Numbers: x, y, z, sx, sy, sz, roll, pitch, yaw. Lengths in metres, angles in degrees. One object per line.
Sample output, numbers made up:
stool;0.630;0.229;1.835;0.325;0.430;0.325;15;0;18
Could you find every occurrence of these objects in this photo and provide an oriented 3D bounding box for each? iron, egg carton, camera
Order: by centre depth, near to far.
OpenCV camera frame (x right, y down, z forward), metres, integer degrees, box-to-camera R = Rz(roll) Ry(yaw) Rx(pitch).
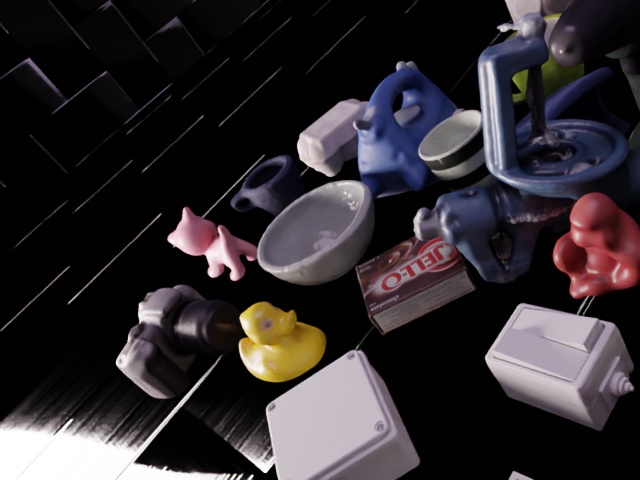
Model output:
camera;-0.176;0.119;0.736;0.136;0.101;0.143;-7;40;41
iron;0.120;-0.173;0.799;0.118;0.142;0.258;-11;38;38
egg carton;0.035;-0.177;0.969;0.150;0.070;0.107;-41;30;-8

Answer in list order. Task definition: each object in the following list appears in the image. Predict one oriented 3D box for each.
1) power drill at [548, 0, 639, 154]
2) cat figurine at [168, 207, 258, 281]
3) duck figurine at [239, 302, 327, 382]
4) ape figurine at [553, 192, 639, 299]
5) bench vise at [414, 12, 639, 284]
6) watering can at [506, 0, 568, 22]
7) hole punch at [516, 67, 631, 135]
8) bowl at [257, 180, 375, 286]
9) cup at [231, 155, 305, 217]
power drill;0.294;-0.162;0.527;0.075;0.209;0.230;2;47;48
cat figurine;-0.172;0.000;0.886;0.127;0.118;0.067;-2;44;46
duck figurine;-0.056;0.106;0.641;0.104;0.086;0.077;-17;35;31
ape figurine;0.235;0.000;0.479;0.076;0.092;0.077;-41;30;-8
bench vise;0.175;-0.070;0.511;0.207;0.220;0.121;-37;29;-2
watering can;0.309;-0.350;0.797;0.100;0.194;0.173;-24;32;21
hole punch;0.266;-0.135;0.640;0.109;0.091;0.100;-39;29;-5
bowl;0.007;0.003;0.735;0.167;0.075;0.167;-26;31;18
cup;-0.069;-0.062;0.889;0.118;0.095;0.091;-36;29;2
